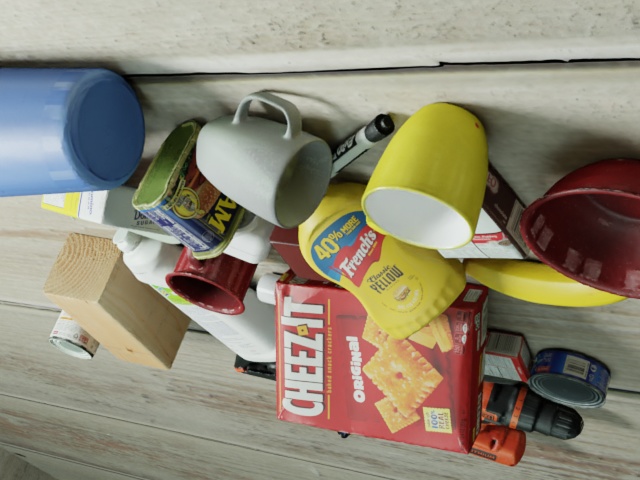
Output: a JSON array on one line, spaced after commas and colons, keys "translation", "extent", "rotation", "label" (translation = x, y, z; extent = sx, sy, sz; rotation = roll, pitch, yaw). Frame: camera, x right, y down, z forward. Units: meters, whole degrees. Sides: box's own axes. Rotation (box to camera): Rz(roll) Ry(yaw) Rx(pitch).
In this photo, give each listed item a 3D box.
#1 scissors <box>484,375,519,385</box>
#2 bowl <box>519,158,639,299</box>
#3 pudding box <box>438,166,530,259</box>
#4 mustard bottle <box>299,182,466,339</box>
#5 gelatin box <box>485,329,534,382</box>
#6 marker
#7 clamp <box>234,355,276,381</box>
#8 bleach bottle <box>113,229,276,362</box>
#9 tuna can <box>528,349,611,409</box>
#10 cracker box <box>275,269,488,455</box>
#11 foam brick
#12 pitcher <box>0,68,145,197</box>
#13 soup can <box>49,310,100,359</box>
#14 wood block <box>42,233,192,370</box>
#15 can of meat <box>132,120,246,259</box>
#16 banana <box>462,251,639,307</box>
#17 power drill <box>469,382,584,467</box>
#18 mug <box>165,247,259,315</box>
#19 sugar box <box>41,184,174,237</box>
[{"translation": [0.128, 0.166, 1.264], "extent": [0.202, 0.096, 0.016], "rotation": [21, 145, 10], "label": "scissors"}, {"translation": [0.238, -0.015, 0.818], "extent": [0.162, 0.055, 0.162], "rotation": [18, 156, 8], "label": "bowl"}, {"translation": [0.121, -0.026, 0.916], "extent": [0.090, 0.039, 0.113], "rotation": [0, 147, 42], "label": "pudding box"}, {"translation": [0.038, 0.003, 0.987], "extent": [0.191, 0.058, 0.096], "rotation": [41, 117, -15], "label": "mustard bottle"}, {"translation": [0.188, 0.126, 1.195], "extent": [0.089, 0.030, 0.073], "rotation": [8, 155, 26], "label": "gelatin box"}, {"translation": [0.030, -0.079, 0.902], "extent": [0.020, 0.020, 0.121], "rotation": [28, 156, -15], "label": "marker"}, {"translation": [-0.057, 0.162, 1.468], "extent": [0.210, 0.036, 0.164], "rotation": [-3, 146, 44], "label": "clamp"}, {"translation": [-0.142, 0.060, 1.292], "extent": [0.103, 0.068, 0.250], "rotation": [-8, 141, 48], "label": "bleach bottle"}, {"translation": [0.275, 0.153, 1.175], "extent": [0.086, 0.033, 0.086], "rotation": [18, 156, 8], "label": "tuna can"}, {"translation": [0.061, 0.121, 1.109], "extent": [0.214, 0.072, 0.164], "rotation": [7, 110, 19], "label": "cracker box"}, {"translation": [-0.007, 0.001, 1.062], "extent": [0.051, 0.053, 0.078], "rotation": [8, 153, 29], "label": "foam brick"}, {"translation": [-0.280, -0.099, 1.002], "extent": [0.243, 0.149, 0.145], "rotation": [2, 123, 31], "label": "pitcher"}, {"translation": [-0.329, 0.108, 1.499], "extent": [0.068, 0.102, 0.068], "rotation": [18, 157, 8], "label": "soup can"}, {"translation": [-0.263, 0.085, 1.410], "extent": [0.091, 0.090, 0.206], "rotation": [8, 153, 25], "label": "wood block"}, {"translation": [-0.114, -0.048, 0.989], "extent": [0.083, 0.102, 0.058], "rotation": [39, 151, -31], "label": "can of meat"}, {"translation": [0.222, 0.032, 0.963], "extent": [0.198, 0.037, 0.069], "rotation": [-6, 128, 45], "label": "banana"}, {"translation": [0.231, 0.228, 1.346], "extent": [0.184, 0.057, 0.187], "rotation": [19, 154, 14], "label": "power drill"}, {"translation": [-0.114, 0.019, 1.153], "extent": [0.093, 0.081, 0.117], "rotation": [10, 154, 24], "label": "mug"}, {"translation": [-0.209, -0.036, 1.081], "extent": [0.093, 0.048, 0.176], "rotation": [9, -176, -33], "label": "sugar box"}]
